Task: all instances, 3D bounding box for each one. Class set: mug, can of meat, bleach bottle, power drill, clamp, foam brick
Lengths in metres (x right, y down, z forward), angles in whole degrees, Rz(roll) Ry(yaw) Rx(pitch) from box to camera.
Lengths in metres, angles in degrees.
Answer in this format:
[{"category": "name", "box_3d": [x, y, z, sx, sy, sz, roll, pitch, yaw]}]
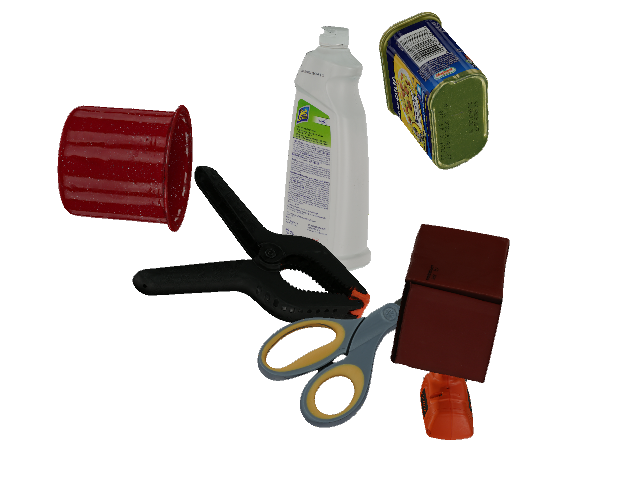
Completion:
[{"category": "mug", "box_3d": [-0.142, -0.058, 0.795, 0.081, 0.093, 0.117, 5, 9, 4]}, {"category": "can of meat", "box_3d": [0.095, -0.121, 0.876, 0.057, 0.084, 0.102, -24, -39, -9]}, {"category": "bleach bottle", "box_3d": [0.013, -0.100, 1.143, 0.103, 0.251, 0.067, 18, 21, 38]}, {"category": "power drill", "box_3d": [0.142, 0.118, 1.151, 0.057, 0.188, 0.184, 2, 24, 2]}, {"category": "clamp", "box_3d": [-0.059, 0.027, 0.983, 0.210, 0.164, 0.036, 28, -42, 4]}, {"category": "foam brick", "box_3d": [0.072, 0.032, 0.585, 0.053, 0.051, 0.078, 11, 26, 8]}]

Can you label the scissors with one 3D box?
[{"category": "scissors", "box_3d": [0.053, 0.077, 0.812, 0.201, 0.096, 0.016, -17, -27, -8]}]
